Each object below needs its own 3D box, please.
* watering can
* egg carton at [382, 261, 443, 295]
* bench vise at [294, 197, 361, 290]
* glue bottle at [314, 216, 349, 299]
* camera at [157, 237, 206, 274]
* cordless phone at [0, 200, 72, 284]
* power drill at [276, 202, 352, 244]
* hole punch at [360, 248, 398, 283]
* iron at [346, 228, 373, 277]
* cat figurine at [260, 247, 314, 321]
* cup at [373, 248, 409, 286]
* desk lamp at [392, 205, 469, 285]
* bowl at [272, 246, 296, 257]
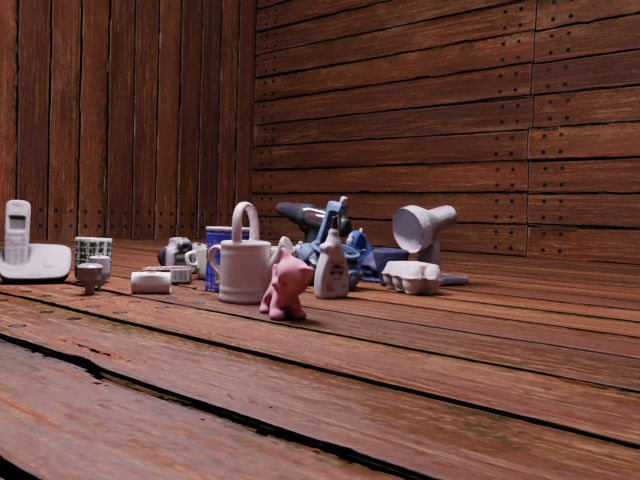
[{"bbox_3d":[-0.137,0.023,1.121,0.173,0.194,0.101,2,2,-2],"label":"watering can"},{"bbox_3d":[0.219,0.089,1.357,0.107,0.069,0.150,1,2,-22],"label":"egg carton"},{"bbox_3d":[0.006,0.005,1.382,0.206,0.220,0.122,3,3,30],"label":"bench vise"},{"bbox_3d":[0.027,0.036,1.205,0.078,0.173,0.037,0,3,-39],"label":"glue bottle"},{"bbox_3d":[-0.393,0.042,1.625,0.144,0.101,0.136,0,3,-37],"label":"camera"},{"bbox_3d":[-0.640,0.004,1.291,0.148,0.185,0.094,1,3,-25],"label":"cordless phone"},{"bbox_3d":[-0.025,0.003,1.560,0.228,0.208,0.076,3,3,27],"label":"power drill"},{"bbox_3d":[0.173,0.069,1.555,0.108,0.091,0.101,3,3,30],"label":"hole punch"},{"bbox_3d":[0.100,0.036,1.672,0.118,0.141,0.259,2,2,13],"label":"iron"},{"bbox_3d":[-0.056,0.071,0.957,0.067,0.118,0.127,1,2,-23],"label":"cat figurine"},{"bbox_3d":[0.178,0.070,1.470,0.092,0.095,0.117,2,2,-6],"label":"cup"},{"bbox_3d":[0.295,0.012,1.531,0.204,0.213,0.117,0,3,-34],"label":"desk lamp"},{"bbox_3d":[-0.084,0.060,1.763,0.167,0.075,0.167,2,2,0],"label":"bowl"}]
